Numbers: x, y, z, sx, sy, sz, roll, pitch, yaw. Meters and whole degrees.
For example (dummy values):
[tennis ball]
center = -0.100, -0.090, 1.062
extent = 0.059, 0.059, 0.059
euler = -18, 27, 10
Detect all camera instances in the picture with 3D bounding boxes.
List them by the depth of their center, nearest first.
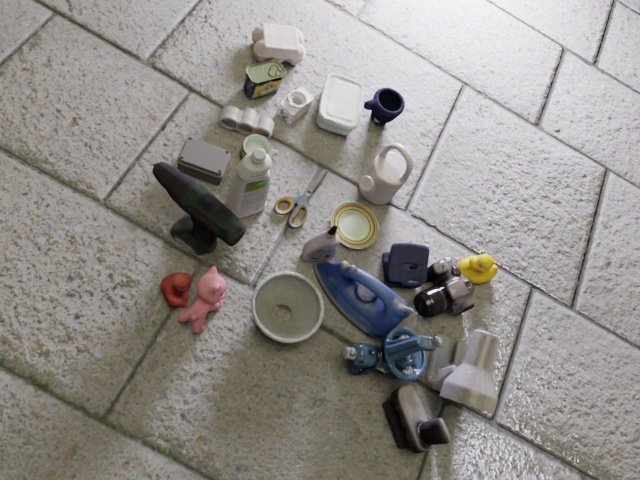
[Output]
[camera]
center = 0.299, 0.125, 1.419
extent = 0.137, 0.100, 0.143
euler = -19, 74, -23

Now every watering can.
[watering can]
center = 0.173, -0.169, 1.453
extent = 0.101, 0.194, 0.173
euler = 34, 62, -1

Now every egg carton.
[egg carton]
center = -0.115, -0.544, 1.594
extent = 0.150, 0.069, 0.107
euler = -1, 68, -18

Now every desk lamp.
[desk lamp]
center = 0.323, 0.294, 1.290
extent = 0.118, 0.213, 0.203
euler = 20, 63, -8

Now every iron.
[iron]
center = 0.103, 0.116, 1.338
extent = 0.258, 0.141, 0.119
euler = 38, 62, 1

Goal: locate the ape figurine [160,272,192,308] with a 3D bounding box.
[ape figurine]
center = -0.308, 0.099, 1.245
extent = 0.076, 0.092, 0.078
euler = 39, 62, 2

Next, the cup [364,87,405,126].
[cup]
center = 0.166, -0.359, 1.588
extent = 0.118, 0.095, 0.091
euler = -10, 71, -21

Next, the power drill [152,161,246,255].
[power drill]
center = -0.273, -0.054, 1.256
extent = 0.229, 0.208, 0.076
euler = 34, 62, -1

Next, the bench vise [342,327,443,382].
[bench vise]
center = 0.163, 0.256, 1.252
extent = 0.208, 0.219, 0.121
euler = -13, 72, -22

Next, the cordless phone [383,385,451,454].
[cordless phone]
center = 0.222, 0.381, 1.237
extent = 0.094, 0.185, 0.147
euler = -18, 74, -23

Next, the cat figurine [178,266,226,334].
[cat figurine]
center = -0.247, 0.126, 1.238
extent = 0.067, 0.117, 0.128
euler = 31, 62, -2

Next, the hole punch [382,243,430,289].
[hole punch]
center = 0.217, 0.065, 1.424
extent = 0.109, 0.091, 0.101
euler = 4, 66, -15

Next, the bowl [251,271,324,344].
[bowl]
center = -0.079, 0.160, 1.300
extent = 0.168, 0.074, 0.167
euler = 7, 66, -15

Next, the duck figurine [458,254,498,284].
[duck figurine]
center = 0.422, 0.067, 1.490
extent = 0.105, 0.086, 0.077
euler = 9, 65, -13

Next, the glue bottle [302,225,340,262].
[glue bottle]
center = 0.012, 0.005, 1.340
extent = 0.078, 0.173, 0.037
euler = 1, 67, -17
